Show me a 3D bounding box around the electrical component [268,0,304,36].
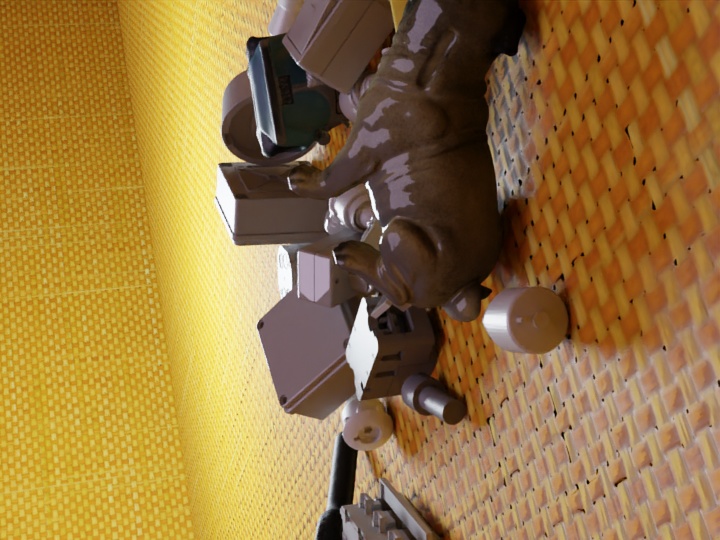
[{"bbox_3d":[-0.070,-0.277,1.133,0.065,0.044,0.044,107,153,-43],"label":"electrical component"}]

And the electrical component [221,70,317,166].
[{"bbox_3d":[-0.096,-0.170,1.147,0.108,0.108,0.060,104,161,-50],"label":"electrical component"}]

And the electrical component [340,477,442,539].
[{"bbox_3d":[0.027,0.241,0.931,0.121,0.063,0.078,-147,53,-69],"label":"electrical component"}]

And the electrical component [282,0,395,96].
[{"bbox_3d":[-0.022,-0.194,0.883,0.096,0.061,0.061,-53,31,15],"label":"electrical component"}]

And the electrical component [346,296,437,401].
[{"bbox_3d":[0.027,0.063,0.882,0.089,0.056,0.050,107,153,-53],"label":"electrical component"}]

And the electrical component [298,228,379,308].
[{"bbox_3d":[0.000,0.000,0.942,0.076,0.083,0.047,15,115,32],"label":"electrical component"}]

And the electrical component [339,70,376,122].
[{"bbox_3d":[0.009,-0.148,0.901,0.078,0.040,0.040,167,97,-74],"label":"electrical component"}]

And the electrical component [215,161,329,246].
[{"bbox_3d":[-0.094,-0.074,1.160,0.108,0.109,0.056,-123,34,-58],"label":"electrical component"}]

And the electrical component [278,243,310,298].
[{"bbox_3d":[-0.057,0.007,1.165,0.080,0.051,0.080,174,90,-74],"label":"electrical component"}]

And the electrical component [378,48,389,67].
[{"bbox_3d":[0.029,-0.135,0.837,0.040,0.040,0.078,135,127,-70],"label":"electrical component"}]

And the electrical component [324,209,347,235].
[{"bbox_3d":[-0.010,-0.057,1.003,0.040,0.040,0.046,-113,29,-46],"label":"electrical component"}]

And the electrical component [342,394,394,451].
[{"bbox_3d":[0.003,0.136,1.014,0.062,0.048,0.048,-109,20,-58],"label":"electrical component"}]

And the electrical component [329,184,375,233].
[{"bbox_3d":[0.004,-0.052,0.947,0.062,0.048,0.048,-133,39,-53],"label":"electrical component"}]

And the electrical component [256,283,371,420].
[{"bbox_3d":[-0.034,0.066,1.008,0.109,0.056,0.108,-43,48,26],"label":"electrical component"}]

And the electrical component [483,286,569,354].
[{"bbox_3d":[0.096,0.031,0.661,0.078,0.040,0.040,173,92,-74],"label":"electrical component"}]

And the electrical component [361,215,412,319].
[{"bbox_3d":[0.025,-0.007,0.830,0.081,0.064,0.042,-58,3,-22],"label":"electrical component"}]
